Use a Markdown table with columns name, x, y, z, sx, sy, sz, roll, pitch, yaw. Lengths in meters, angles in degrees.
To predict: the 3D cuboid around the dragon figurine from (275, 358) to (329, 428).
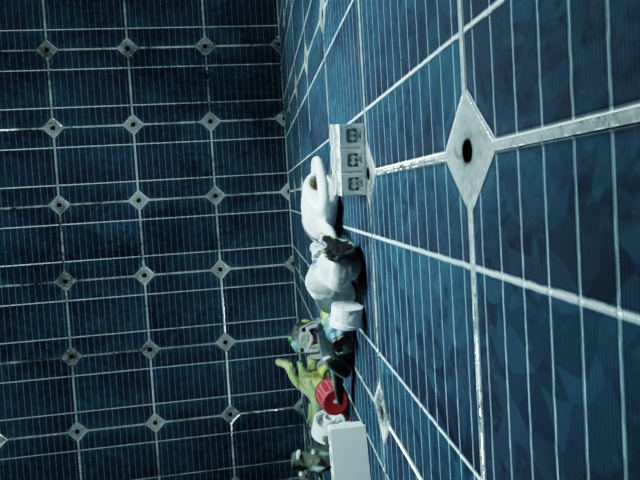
| name | x | y | z | sx | sy | sz | roll | pitch | yaw |
| --- | --- | --- | --- | --- | --- | --- | --- | --- | --- |
| dragon figurine | -0.046 | 0.539 | 1.819 | 0.122 | 0.245 | 0.406 | 1 | -12 | -31 |

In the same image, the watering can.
| name | x | y | z | sx | sy | sz | roll | pitch | yaw |
| --- | --- | --- | --- | --- | --- | --- | --- | --- | --- |
| watering can | 0.004 | -0.072 | 1.432 | 0.104 | 0.356 | 0.219 | -4 | -39 | -6 |

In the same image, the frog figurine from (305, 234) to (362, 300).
| name | x | y | z | sx | sy | sz | roll | pitch | yaw |
| --- | --- | --- | --- | --- | --- | --- | --- | --- | --- |
| frog figurine | 0.031 | 0.079 | 1.202 | 0.123 | 0.156 | 0.140 | -7 | 33 | -27 |
